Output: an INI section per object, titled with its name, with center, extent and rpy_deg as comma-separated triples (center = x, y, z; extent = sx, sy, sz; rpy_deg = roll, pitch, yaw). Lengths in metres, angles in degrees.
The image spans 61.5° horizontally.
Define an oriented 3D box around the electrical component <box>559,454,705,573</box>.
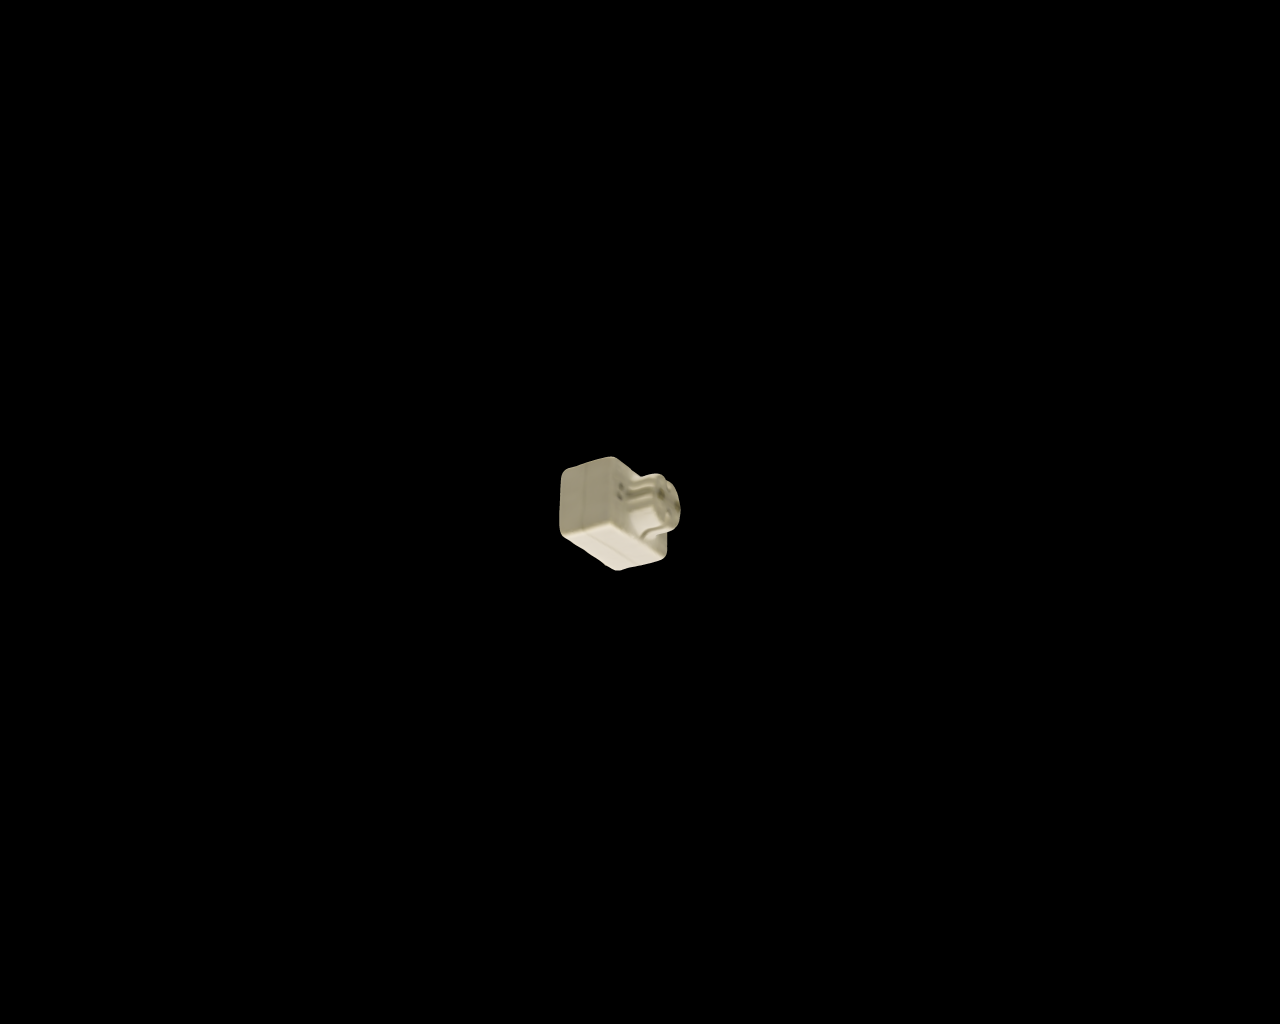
[electrical component]
center = 0.001, -0.003, 0.650
extent = 0.076, 0.047, 0.065
rpy_deg = -15, -31, 28
